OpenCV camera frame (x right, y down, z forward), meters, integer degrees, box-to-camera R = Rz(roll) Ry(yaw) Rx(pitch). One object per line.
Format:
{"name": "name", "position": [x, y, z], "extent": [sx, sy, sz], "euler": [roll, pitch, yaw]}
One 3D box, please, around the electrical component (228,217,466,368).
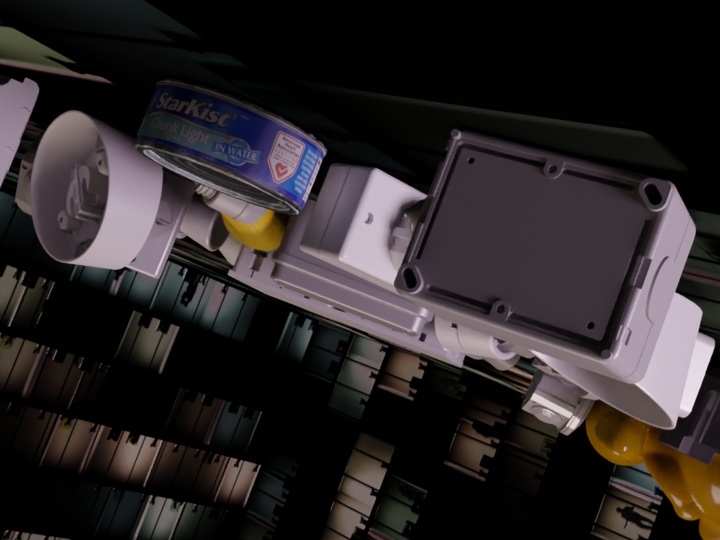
{"name": "electrical component", "position": [0.001, 0.015, 0.882], "extent": [0.186, 0.060, 0.105], "euler": [20, 175, 14]}

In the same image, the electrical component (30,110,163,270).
{"name": "electrical component", "position": [-0.177, -0.051, 0.718], "extent": [0.064, 0.099, 0.099], "euler": [17, 179, -35]}

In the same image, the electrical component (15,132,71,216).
{"name": "electrical component", "position": [-0.213, -0.065, 0.801], "extent": [0.051, 0.080, 0.080], "euler": [25, 176, 15]}

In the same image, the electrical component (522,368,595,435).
{"name": "electrical component", "position": [0.183, 0.102, 0.961], "extent": [0.051, 0.080, 0.080], "euler": [26, 176, 5]}

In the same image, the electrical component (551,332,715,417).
{"name": "electrical component", "position": [0.166, 0.053, 0.650], "extent": [0.056, 0.050, 0.089], "euler": [23, 176, -15]}

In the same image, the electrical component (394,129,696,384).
{"name": "electrical component", "position": [0.061, -0.005, 0.378], "extent": [0.096, 0.061, 0.061], "euler": [19, 175, 28]}

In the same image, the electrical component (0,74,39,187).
{"name": "electrical component", "position": [-0.240, -0.081, 0.668], "extent": [0.050, 0.089, 0.056], "euler": [23, 175, -18]}

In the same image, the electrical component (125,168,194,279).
{"name": "electrical component", "position": [-0.166, -0.040, 0.844], "extent": [0.047, 0.083, 0.076], "euler": [22, 175, -6]}

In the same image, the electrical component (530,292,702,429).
{"name": "electrical component", "position": [0.116, 0.031, 0.526], "extent": [0.099, 0.064, 0.099], "euler": [21, 175, 2]}

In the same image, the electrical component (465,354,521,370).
{"name": "electrical component", "position": [0.121, 0.066, 1.019], "extent": [0.055, 0.045, 0.045], "euler": [24, 174, -30]}

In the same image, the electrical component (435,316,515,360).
{"name": "electrical component", "position": [0.088, 0.035, 0.765], "extent": [0.047, 0.055, 0.055], "euler": [12, 171, 40]}

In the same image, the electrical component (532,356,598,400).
{"name": "electrical component", "position": [0.178, 0.075, 0.879], "extent": [0.055, 0.048, 0.066], "euler": [29, 174, -5]}

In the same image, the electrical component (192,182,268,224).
{"name": "electrical component", "position": [-0.083, -0.053, 0.638], "extent": [0.061, 0.035, 0.035], "euler": [26, 174, -23]}

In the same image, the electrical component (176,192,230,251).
{"name": "electrical component", "position": [-0.141, -0.045, 0.913], "extent": [0.055, 0.045, 0.045], "euler": [20, 175, 15]}

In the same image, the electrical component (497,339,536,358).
{"name": "electrical component", "position": [0.125, 0.041, 0.719], "extent": [0.055, 0.045, 0.045], "euler": [23, 175, -12]}

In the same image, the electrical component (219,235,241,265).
{"name": "electrical component", "position": [-0.121, -0.033, 0.993], "extent": [0.044, 0.044, 0.065], "euler": [19, 170, 27]}

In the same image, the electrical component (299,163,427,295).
{"name": "electrical component", "position": [0.029, -0.013, 0.523], "extent": [0.083, 0.047, 0.076], "euler": [25, 174, -36]}

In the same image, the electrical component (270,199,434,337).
{"name": "electrical component", "position": [0.000, 0.000, 0.733], "extent": [0.113, 0.057, 0.078], "euler": [21, 175, 1]}
